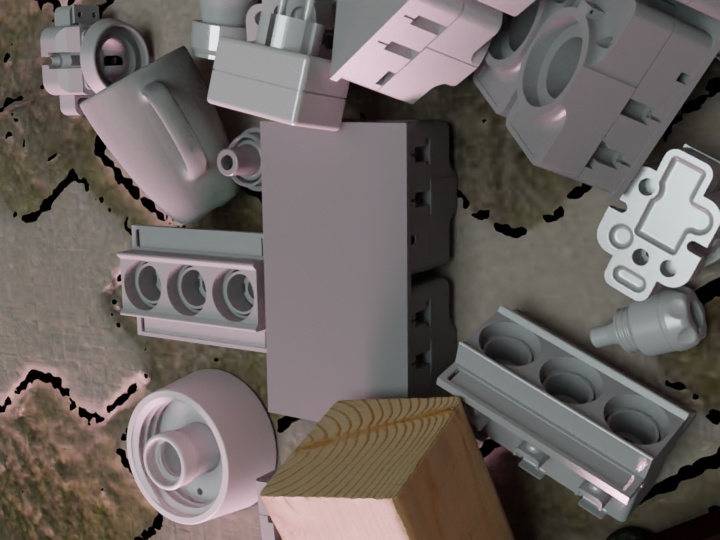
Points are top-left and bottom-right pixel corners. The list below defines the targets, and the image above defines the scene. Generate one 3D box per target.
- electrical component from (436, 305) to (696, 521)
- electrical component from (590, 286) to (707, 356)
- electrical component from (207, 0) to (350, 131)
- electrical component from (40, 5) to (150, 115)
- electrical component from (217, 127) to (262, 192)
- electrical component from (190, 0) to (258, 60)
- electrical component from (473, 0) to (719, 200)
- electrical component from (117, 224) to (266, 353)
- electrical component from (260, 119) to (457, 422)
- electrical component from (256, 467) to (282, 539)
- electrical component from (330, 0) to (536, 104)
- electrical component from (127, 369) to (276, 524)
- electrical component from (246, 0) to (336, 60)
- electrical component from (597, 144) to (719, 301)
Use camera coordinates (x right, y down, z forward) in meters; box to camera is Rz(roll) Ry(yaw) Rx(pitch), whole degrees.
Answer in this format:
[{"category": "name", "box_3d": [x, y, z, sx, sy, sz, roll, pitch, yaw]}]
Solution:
[{"category": "electrical component", "box_3d": [0.114, 0.082, 0.608, 0.121, 0.079, 0.063, 31, 136, 26]}, {"category": "electrical component", "box_3d": [0.156, 0.031, 0.590, 0.061, 0.035, 0.035, -18, 88, 38]}, {"category": "electrical component", "box_3d": [-0.042, -0.125, 0.615, 0.066, 0.047, 0.076, 19, 102, 30]}, {"category": "electrical component", "box_3d": [-0.190, -0.151, 0.775, 0.057, 0.058, 0.078, 6, 102, 37]}, {"category": "electrical component", "box_3d": [-0.067, -0.072, 0.704, 0.048, 0.062, 0.048, 7, 102, 33]}, {"category": "electrical component", "box_3d": [-0.088, -0.168, 0.711, 0.045, 0.045, 0.055, 17, 108, 31]}, {"category": "electrical component", "box_3d": [0.133, -0.145, 0.526, 0.186, 0.060, 0.105, -61, 28, 26]}, {"category": "electrical component", "box_3d": [-0.100, 0.009, 0.740, 0.121, 0.063, 0.078, 5, 101, 33]}, {"category": "electrical component", "box_3d": [0.000, 0.000, 0.673, 0.105, 0.060, 0.186, 6, 102, 33]}, {"category": "electrical component", "box_3d": [-0.020, 0.156, 0.721, 0.089, 0.050, 0.055, 0, 99, 34]}, {"category": "electrical component", "box_3d": [0.058, -0.175, 0.549, 0.186, 0.060, 0.105, -33, 47, 54]}, {"category": "electrical component", "box_3d": [-0.121, 0.131, 0.778, 0.108, 0.060, 0.108, 7, 102, 33]}, {"category": "electrical component", "box_3d": [-0.032, -0.141, 0.671, 0.058, 0.057, 0.078, 2, 100, 34]}, {"category": "electrical component", "box_3d": [0.164, -0.026, 0.560, 0.058, 0.057, 0.078, 34, 115, 25]}]
